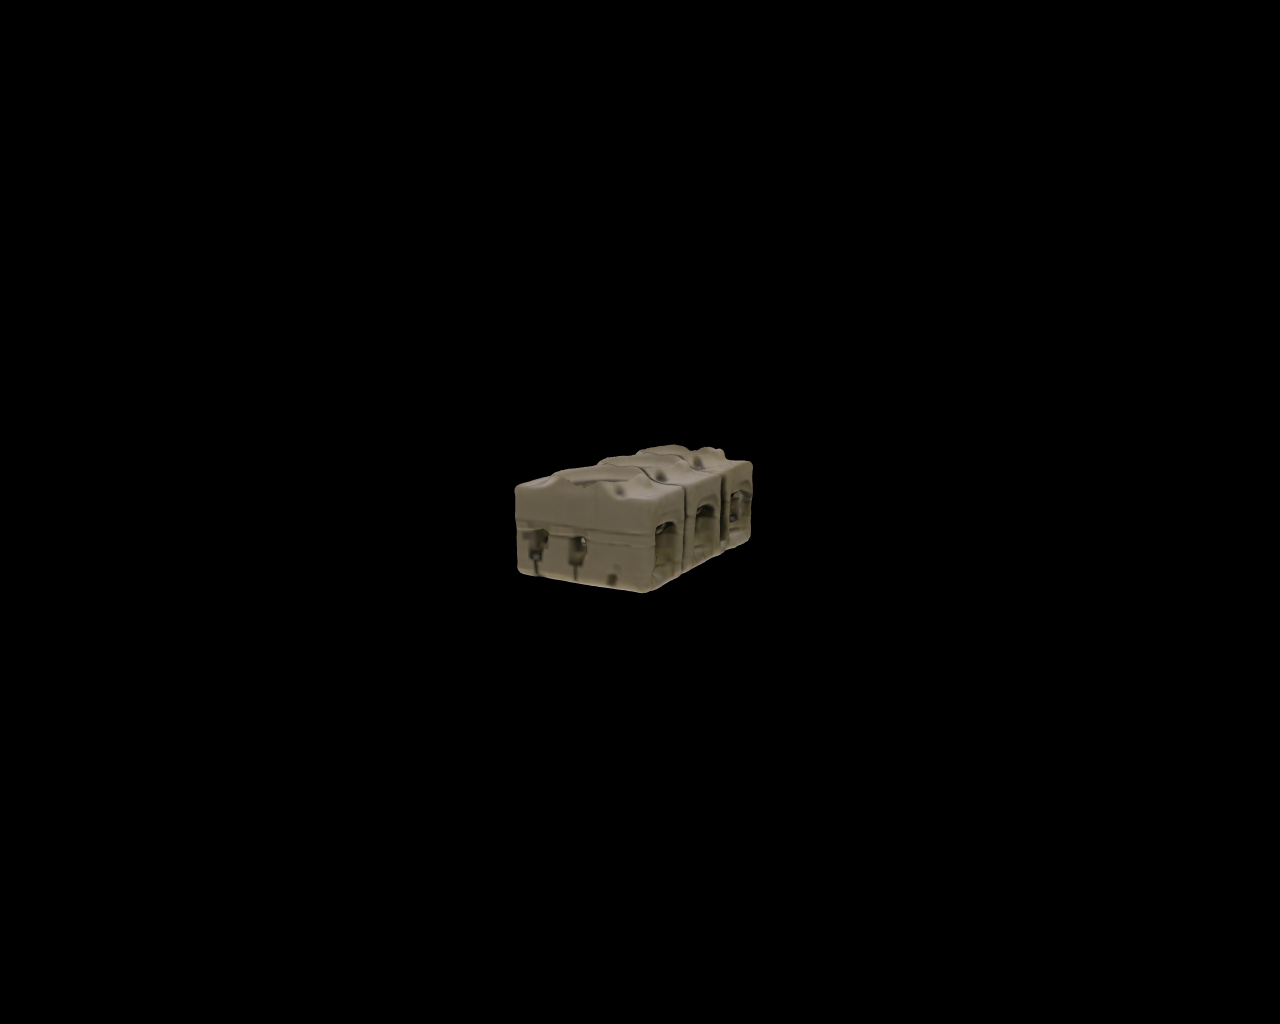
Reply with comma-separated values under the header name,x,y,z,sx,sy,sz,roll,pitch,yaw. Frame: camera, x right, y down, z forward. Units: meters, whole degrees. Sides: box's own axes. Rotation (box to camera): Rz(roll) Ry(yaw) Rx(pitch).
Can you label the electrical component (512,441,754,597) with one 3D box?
name,x,y,z,sx,sy,sz,roll,pitch,yaw
electrical component,0.001,-0.003,0.650,0.089,0.061,0.150,6,13,27
